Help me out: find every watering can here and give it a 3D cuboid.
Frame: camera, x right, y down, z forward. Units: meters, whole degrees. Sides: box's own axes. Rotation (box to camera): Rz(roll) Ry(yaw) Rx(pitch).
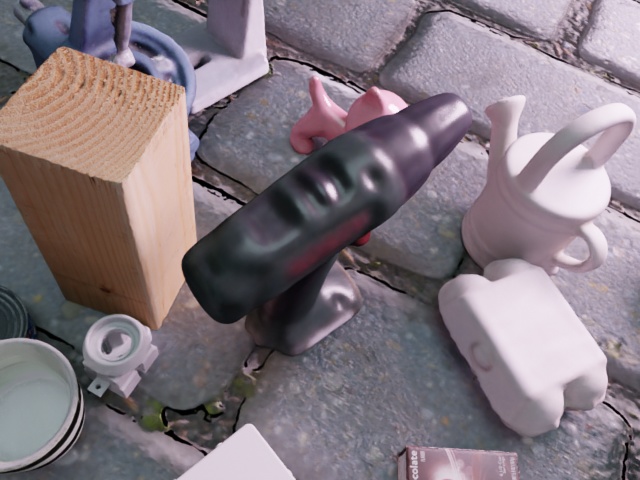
[{"bbox_3d":[0.204,-0.056,0.524,0.172,0.194,0.101,43,61,17],"label":"watering can"}]

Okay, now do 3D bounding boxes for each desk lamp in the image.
[{"bbox_3d":[-0.089,-0.272,0.596,0.117,0.213,0.204,40,60,15],"label":"desk lamp"}]

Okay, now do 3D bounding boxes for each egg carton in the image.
[{"bbox_3d":[0.173,0.089,0.501,0.107,0.069,0.150,-18,63,-20],"label":"egg carton"}]

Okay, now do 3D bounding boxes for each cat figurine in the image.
[{"bbox_3d":[0.038,-0.122,0.581,0.127,0.118,0.067,32,58,11],"label":"cat figurine"}]

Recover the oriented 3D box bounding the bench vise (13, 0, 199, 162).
[{"bbox_3d":[-0.205,-0.171,0.507,0.207,0.220,0.121,20,57,3],"label":"bench vise"}]

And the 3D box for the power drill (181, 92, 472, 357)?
[{"bbox_3d":[0.004,0.002,0.442,0.230,0.208,0.075,-33,68,-26],"label":"power drill"}]
